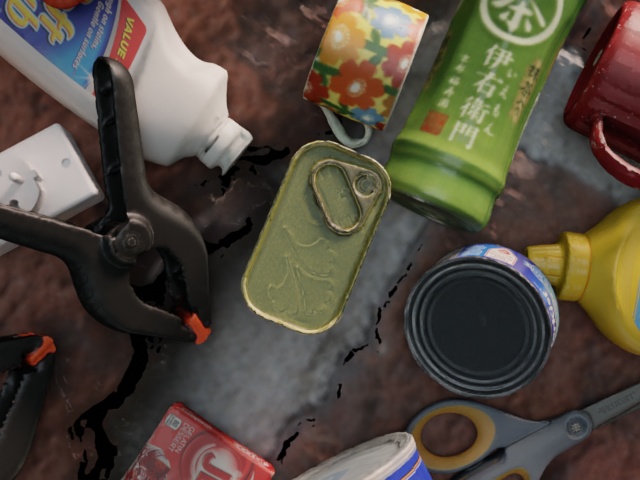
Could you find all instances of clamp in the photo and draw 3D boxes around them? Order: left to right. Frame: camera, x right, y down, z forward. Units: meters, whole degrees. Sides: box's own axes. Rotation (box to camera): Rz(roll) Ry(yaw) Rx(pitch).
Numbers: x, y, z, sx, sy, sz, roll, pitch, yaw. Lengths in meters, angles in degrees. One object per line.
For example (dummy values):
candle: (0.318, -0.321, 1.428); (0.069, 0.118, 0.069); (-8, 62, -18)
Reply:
clamp: (-0.230, 0.120, 0.573); (0.164, 0.036, 0.209); (50, 62, -28)
clamp: (-0.109, -0.013, 0.592); (0.120, 0.039, 0.171); (-49, 127, -8)

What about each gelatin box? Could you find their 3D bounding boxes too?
gelatin box: (-0.080, 0.151, 0.624); (0.073, 0.030, 0.089); (34, 86, -1)

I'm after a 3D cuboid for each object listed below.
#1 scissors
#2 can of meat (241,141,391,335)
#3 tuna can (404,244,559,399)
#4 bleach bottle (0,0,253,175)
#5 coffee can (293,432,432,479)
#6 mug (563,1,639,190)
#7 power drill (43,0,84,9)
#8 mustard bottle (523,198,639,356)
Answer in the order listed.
scissors: (0.135, 0.102, 0.644); (0.201, 0.016, 0.096); (-40, 89, -5)
can of meat: (-0.004, 0.001, 0.608); (0.057, 0.084, 0.102); (22, 86, -2)
tuna can: (0.094, 0.046, 0.618); (0.086, 0.033, 0.086); (7, 108, 21)
bleach bottle: (-0.139, -0.135, 0.621); (0.251, 0.068, 0.102); (40, 85, -3)
coffee can: (0.037, 0.193, 0.591); (0.103, 0.103, 0.140); (-27, 89, -4)
mug: (0.191, -0.077, 0.616); (0.081, 0.093, 0.117); (27, 61, 3)
power drill: (-0.115, -0.242, 0.572); (0.184, 0.057, 0.187); (-35, 91, -10)
mustard bottle: (0.215, 0.024, 0.631); (0.191, 0.058, 0.096); (7, 92, -3)
